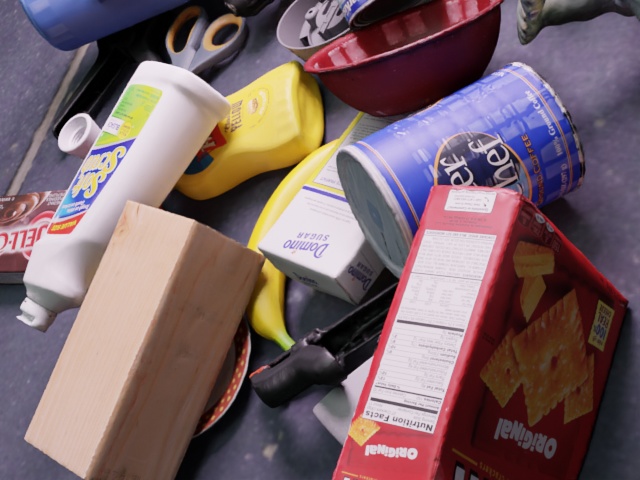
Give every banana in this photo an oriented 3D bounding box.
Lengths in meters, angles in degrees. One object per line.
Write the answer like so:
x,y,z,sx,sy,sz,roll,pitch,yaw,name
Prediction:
-0.025,0.001,0.891,0.070,0.037,0.197,11,72,11,banana

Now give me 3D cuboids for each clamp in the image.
-0.216,-0.203,1.156,0.165,0.036,0.210,-17,56,23,clamp
0.008,0.079,0.782,0.120,0.039,0.172,-31,1,-32,clamp

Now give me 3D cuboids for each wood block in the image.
-0.136,0.085,0.845,0.091,0.090,0.206,16,81,44,wood block

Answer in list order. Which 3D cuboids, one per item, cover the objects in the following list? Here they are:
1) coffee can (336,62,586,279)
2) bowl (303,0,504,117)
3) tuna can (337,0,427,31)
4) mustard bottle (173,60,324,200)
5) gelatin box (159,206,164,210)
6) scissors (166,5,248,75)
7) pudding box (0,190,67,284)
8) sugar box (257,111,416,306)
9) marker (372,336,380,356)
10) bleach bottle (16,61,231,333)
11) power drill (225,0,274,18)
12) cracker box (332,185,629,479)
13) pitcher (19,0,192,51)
0.096,-0.048,0.744,0.140,0.103,0.103,-28,45,-10,coffee can
0.071,-0.136,0.806,0.162,0.055,0.162,-20,18,6,bowl
0.055,-0.205,0.865,0.086,0.086,0.034,-28,84,21,tuna can
-0.089,-0.088,0.975,0.192,0.058,0.096,-21,51,27,mustard bottle
-0.200,-0.021,1.039,0.089,0.030,0.073,-47,46,5,gelatin box
-0.124,-0.159,1.053,0.096,0.016,0.201,-7,55,17,scissors
-0.298,-0.001,1.097,0.114,0.039,0.090,-4,62,36,pudding box
0.039,-0.039,0.839,0.093,0.048,0.176,22,71,44,sugar box
0.065,0.042,0.805,0.020,0.020,0.121,7,69,40,marker
-0.180,-0.032,0.923,0.103,0.068,0.251,22,79,51,bleach bottle
-0.003,-0.272,0.970,0.184,0.057,0.188,-45,20,-3,power drill
0.103,0.098,0.641,0.072,0.164,0.213,4,67,41,cracker box
-0.186,-0.285,1.083,0.243,0.149,0.145,-23,70,13,pitcher
